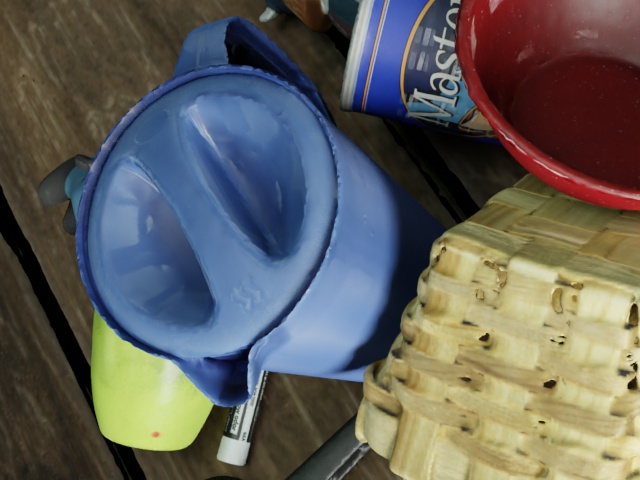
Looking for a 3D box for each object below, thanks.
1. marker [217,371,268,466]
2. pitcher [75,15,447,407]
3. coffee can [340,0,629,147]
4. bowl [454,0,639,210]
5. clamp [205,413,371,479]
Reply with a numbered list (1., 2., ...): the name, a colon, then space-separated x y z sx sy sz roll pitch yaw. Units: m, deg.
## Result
1. marker: -0.042 0.084 0.688 0.020 0.020 0.121 11 83 27
2. pitcher: -0.004 0.001 0.562 0.145 0.242 0.149 36 94 28
3. coffee can: 0.090 -0.106 0.594 0.140 0.103 0.103 14 83 3
4. bowl: 0.138 -0.070 0.492 0.162 0.055 0.162 1 58 -2
5. clamp: -0.027 0.198 0.644 0.210 0.036 0.164 -19 73 20
